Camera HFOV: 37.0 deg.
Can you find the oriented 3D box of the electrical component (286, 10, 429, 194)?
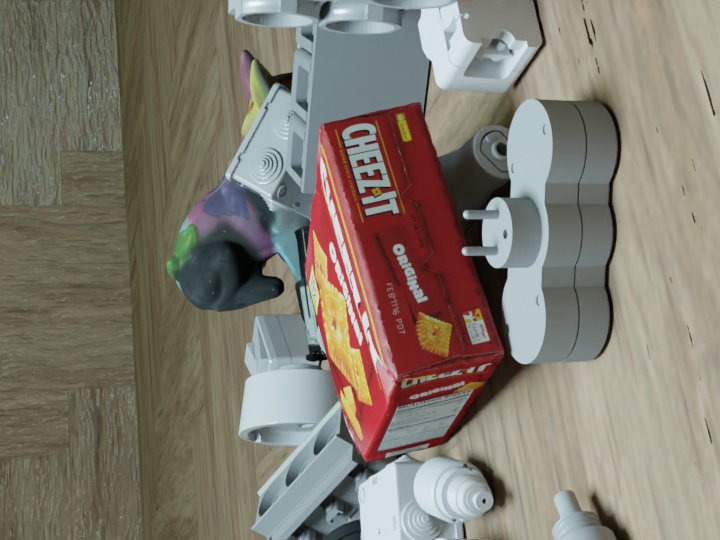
[{"bbox_3d":[-0.002,-0.137,0.810,0.061,0.089,0.150,-130,42,-63],"label":"electrical component"}]

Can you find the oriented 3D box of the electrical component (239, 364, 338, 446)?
[{"bbox_3d":[-0.053,0.117,0.958,0.108,0.108,0.060,131,142,-64],"label":"electrical component"}]

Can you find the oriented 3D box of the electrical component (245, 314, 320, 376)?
[{"bbox_3d":[-0.080,0.096,1.106,0.096,0.061,0.061,-116,31,-53],"label":"electrical component"}]

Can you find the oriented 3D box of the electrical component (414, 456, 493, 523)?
[{"bbox_3d":[0.064,0.144,0.696,0.078,0.040,0.040,170,99,-71],"label":"electrical component"}]

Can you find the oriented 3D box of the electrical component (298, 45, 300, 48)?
[{"bbox_3d":[-0.019,-0.191,0.904,0.108,0.060,0.108,179,90,-72],"label":"electrical component"}]

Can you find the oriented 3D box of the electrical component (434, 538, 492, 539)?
[{"bbox_3d":[0.061,0.217,0.669,0.099,0.064,0.099,179,90,-72],"label":"electrical component"}]

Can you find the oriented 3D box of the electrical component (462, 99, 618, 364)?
[{"bbox_3d":[0.088,-0.019,0.562,0.052,0.074,0.138,-161,71,-71],"label":"electrical component"}]

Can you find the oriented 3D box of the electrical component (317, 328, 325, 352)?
[{"bbox_3d":[0.000,0.000,0.874,0.073,0.052,0.138,-69,-14,-69],"label":"electrical component"}]

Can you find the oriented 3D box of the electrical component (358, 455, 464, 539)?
[{"bbox_3d":[0.035,0.187,0.772,0.099,0.048,0.099,128,142,-61],"label":"electrical component"}]

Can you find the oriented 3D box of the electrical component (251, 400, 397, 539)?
[{"bbox_3d":[-0.027,0.172,0.870,0.121,0.063,0.078,-50,18,26],"label":"electrical component"}]

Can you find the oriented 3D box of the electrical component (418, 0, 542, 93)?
[{"bbox_3d":[0.069,-0.156,0.651,0.055,0.050,0.089,123,143,-60],"label":"electrical component"}]

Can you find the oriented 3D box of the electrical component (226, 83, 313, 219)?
[{"bbox_3d":[-0.054,-0.095,0.894,0.048,0.100,0.099,30,92,24],"label":"electrical component"}]

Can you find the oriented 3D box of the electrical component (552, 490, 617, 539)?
[{"bbox_3d":[0.114,0.141,0.551,0.061,0.035,0.035,-106,23,-45],"label":"electrical component"}]

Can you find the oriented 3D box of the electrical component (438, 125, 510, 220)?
[{"bbox_3d":[0.072,-0.062,0.663,0.065,0.044,0.044,142,125,-62],"label":"electrical component"}]

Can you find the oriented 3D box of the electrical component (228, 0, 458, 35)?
[{"bbox_3d":[-0.011,-0.185,0.642,0.186,0.105,0.060,-169,81,-73],"label":"electrical component"}]
